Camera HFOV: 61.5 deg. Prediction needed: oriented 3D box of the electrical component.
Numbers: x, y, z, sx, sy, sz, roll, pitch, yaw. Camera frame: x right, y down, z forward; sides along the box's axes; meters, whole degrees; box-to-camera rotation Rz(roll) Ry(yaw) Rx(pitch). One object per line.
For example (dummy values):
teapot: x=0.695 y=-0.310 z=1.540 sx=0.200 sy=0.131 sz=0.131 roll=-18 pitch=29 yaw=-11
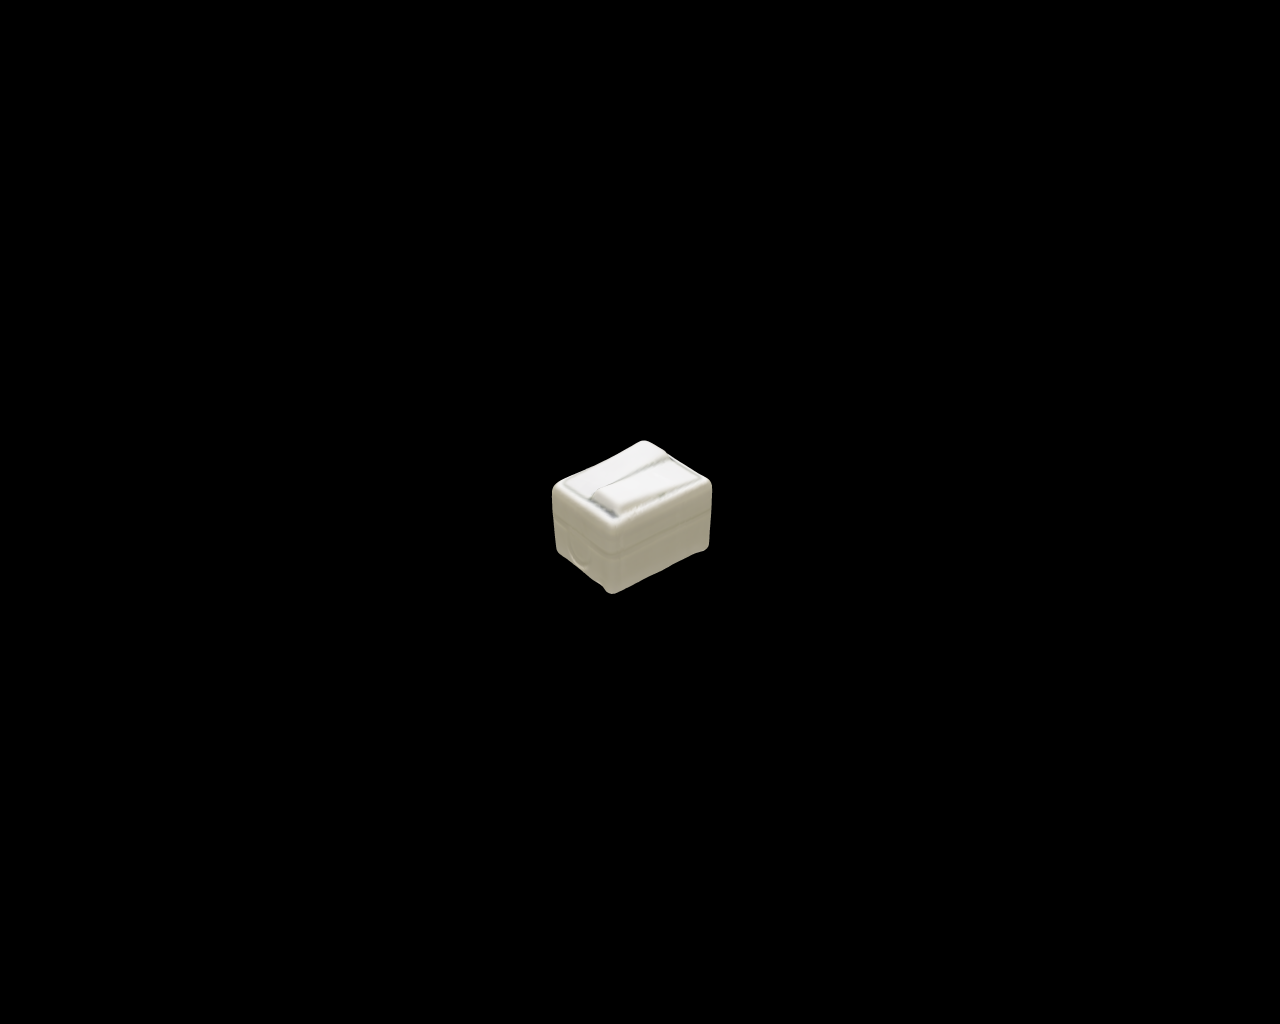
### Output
electrical component: x=0.001 y=-0.003 z=0.650 sx=0.096 sy=0.061 sz=0.062 roll=-24 pitch=41 yaw=-31
